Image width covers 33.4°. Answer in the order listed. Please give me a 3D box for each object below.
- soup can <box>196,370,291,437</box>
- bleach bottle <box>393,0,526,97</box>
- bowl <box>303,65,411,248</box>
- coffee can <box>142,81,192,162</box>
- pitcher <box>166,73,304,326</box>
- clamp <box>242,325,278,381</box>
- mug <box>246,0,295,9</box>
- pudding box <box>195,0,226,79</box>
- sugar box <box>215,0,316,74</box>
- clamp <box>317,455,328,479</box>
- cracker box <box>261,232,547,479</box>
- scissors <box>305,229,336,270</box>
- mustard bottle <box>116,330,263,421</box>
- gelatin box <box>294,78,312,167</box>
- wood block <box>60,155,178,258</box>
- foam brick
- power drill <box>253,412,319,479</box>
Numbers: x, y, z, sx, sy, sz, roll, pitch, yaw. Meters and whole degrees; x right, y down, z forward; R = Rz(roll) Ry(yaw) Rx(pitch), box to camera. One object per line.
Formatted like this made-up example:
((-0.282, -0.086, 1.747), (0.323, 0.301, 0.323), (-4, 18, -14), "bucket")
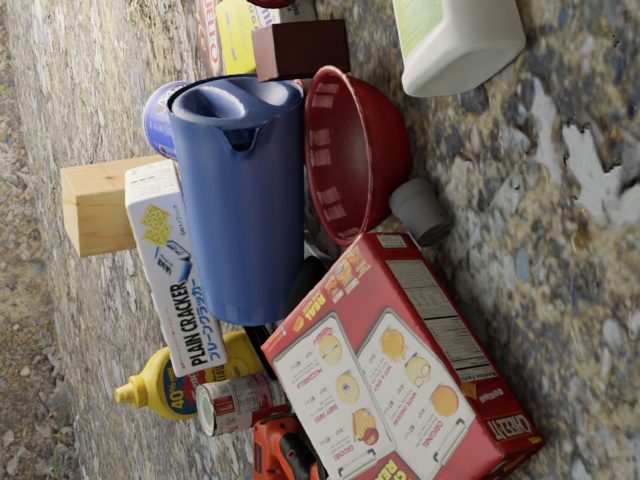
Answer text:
((-0.096, 0.202, 1.330), (0.069, 0.102, 0.068), (170, 90, -67), "soup can")
((0.079, -0.240, 0.783), (0.103, 0.068, 0.251), (145, 115, -64), "bleach bottle")
((0.037, -0.076, 0.949), (0.162, 0.055, 0.162), (172, 90, -70), "bowl")
((-0.150, -0.139, 1.309), (0.140, 0.102, 0.103), (-154, 57, -62), "coffee can")
((-0.076, -0.043, 1.090), (0.145, 0.149, 0.243), (18, 126, 32), "pitcher")
((-0.108, 0.057, 1.311), (0.210, 0.036, 0.164), (65, -177, 36), "clamp")
((-0.027, -0.279, 0.996), (0.082, 0.093, 0.117), (4, 68, 62), "mug")
((-0.114, -0.242, 1.261), (0.090, 0.039, 0.113), (-164, 66, -65), "pudding box")
((-0.059, -0.228, 1.131), (0.176, 0.048, 0.093), (168, 91, -69), "sugar box")
((0.022, 0.195, 1.113), (0.120, 0.039, 0.171), (125, 140, -65), "clamp")
((0.061, 0.125, 0.877), (0.164, 0.071, 0.214), (-50, 59, 33), "cracker box")
((-0.008, 0.001, 1.147), (0.096, 0.016, 0.202), (-35, 68, 64), "scissors")
((-0.168, 0.180, 1.373), (0.058, 0.191, 0.096), (-178, 79, -67), "mustard bottle")
((-0.010, -0.130, 1.078), (0.073, 0.030, 0.089), (111, 141, -53), "gelatin box")
((-0.222, -0.051, 1.383), (0.091, 0.205, 0.090), (-132, 38, -52), "wood block")
((-0.018, -0.180, 1.014), (0.053, 0.078, 0.051), (-172, 75, -66), "foam brick")
((-0.018, 0.304, 1.252), (0.188, 0.057, 0.184), (37, 129, 55), "power drill")
